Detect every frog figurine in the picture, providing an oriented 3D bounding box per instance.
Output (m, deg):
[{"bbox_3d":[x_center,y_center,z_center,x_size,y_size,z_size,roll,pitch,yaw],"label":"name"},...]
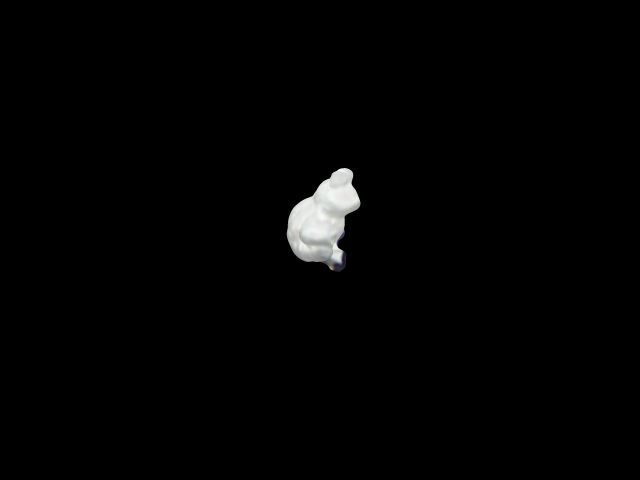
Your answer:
[{"bbox_3d":[0.003,-0.043,0.850,0.123,0.140,0.155,13,-41,12],"label":"frog figurine"}]
